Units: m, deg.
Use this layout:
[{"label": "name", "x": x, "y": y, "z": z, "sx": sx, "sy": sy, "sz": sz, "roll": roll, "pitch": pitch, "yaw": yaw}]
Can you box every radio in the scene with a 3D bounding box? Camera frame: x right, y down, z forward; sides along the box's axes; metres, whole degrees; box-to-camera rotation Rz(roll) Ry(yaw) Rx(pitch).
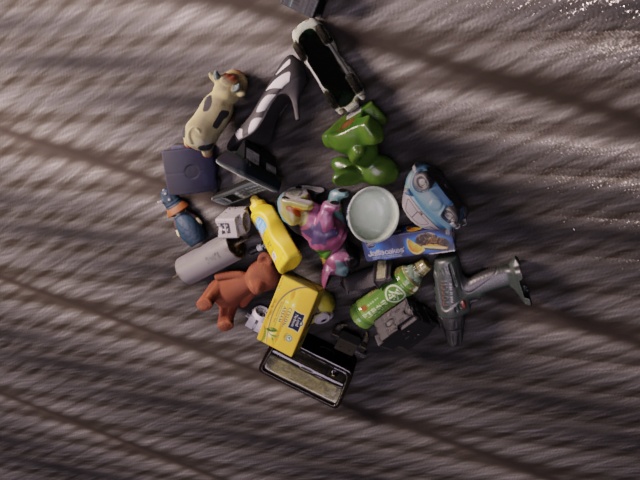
[{"label": "radio", "x": -0.028, "y": 0.319, "z": 1.376, "sx": 0.230, "sy": 0.073, "sz": 0.131, "roll": 25, "pitch": 116, "yaw": 2}]

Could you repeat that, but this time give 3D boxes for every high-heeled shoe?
[{"label": "high-heeled shoe", "x": -0.126, "y": -0.290, "z": 1.159, "sx": 0.249, "sy": 0.086, "sz": 0.145, "roll": -17, "pitch": 78, "yaw": 34}]

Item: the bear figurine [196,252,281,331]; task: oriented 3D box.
[{"label": "bear figurine", "x": -0.181, "y": 0.122, "z": 1.306, "sx": 0.196, "sy": 0.132, "sz": 0.120, "roll": -19, "pitch": 123, "yaw": 26}]

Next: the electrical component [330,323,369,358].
[{"label": "electrical component", "x": 0.076, "y": 0.249, "z": 1.341, "sx": 0.102, "sy": 0.045, "sz": 0.078, "roll": 20, "pitch": 144, "yaw": 8}]

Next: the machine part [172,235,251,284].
[{"label": "machine part", "x": -0.270, "y": 0.045, "z": 1.319, "sx": 0.243, "sy": 0.079, "sz": 0.079, "roll": -25, "pitch": 104, "yaw": 23}]

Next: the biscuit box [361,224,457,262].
[{"label": "biscuit box", "x": 0.196, "y": 0.001, "z": 1.194, "sx": 0.203, "sy": 0.063, "sz": 0.059, "roll": -9, "pitch": 109, "yaw": 17}]

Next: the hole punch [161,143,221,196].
[{"label": "hole punch", "x": -0.298, "y": -0.163, "z": 1.236, "sx": 0.116, "sy": 0.092, "sz": 0.142, "roll": -1, "pitch": 109, "yaw": 10}]

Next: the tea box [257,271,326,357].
[{"label": "tea box", "x": -0.067, "y": 0.170, "z": 1.247, "sx": 0.098, "sy": 0.068, "sz": 0.169, "roll": 23, "pitch": 100, "yaw": 14}]

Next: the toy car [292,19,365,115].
[{"label": "toy car", "x": 0.017, "y": -0.351, "z": 1.091, "sx": 0.073, "sy": 0.056, "sz": 0.201, "roll": -31, "pitch": 97, "yaw": 20}]

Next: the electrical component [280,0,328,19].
[{"label": "electrical component", "x": -0.033, "y": -0.460, "z": 1.027, "sx": 0.075, "sy": 0.119, "sz": 0.047, "roll": 24, "pitch": 115, "yaw": 0}]

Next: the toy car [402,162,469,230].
[{"label": "toy car", "x": 0.228, "y": -0.077, "z": 1.120, "sx": 0.103, "sy": 0.109, "sz": 0.161, "roll": -40, "pitch": 81, "yaw": 31}]

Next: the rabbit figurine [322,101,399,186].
[{"label": "rabbit figurine", "x": 0.092, "y": -0.172, "z": 1.122, "sx": 0.159, "sy": 0.121, "sz": 0.170, "roll": -29, "pitch": 118, "yaw": 20}]

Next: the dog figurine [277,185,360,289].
[{"label": "dog figurine", "x": -0.003, "y": -0.004, "z": 1.220, "sx": 0.192, "sy": 0.108, "sz": 0.219, "roll": 5, "pitch": 116, "yaw": 10}]

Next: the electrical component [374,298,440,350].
[{"label": "electrical component", "x": 0.195, "y": 0.204, "z": 1.254, "sx": 0.114, "sy": 0.058, "sz": 0.134, "roll": 25, "pitch": 123, "yaw": -39}]

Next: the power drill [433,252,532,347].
[{"label": "power drill", "x": 0.360, "y": 0.125, "z": 1.204, "sx": 0.207, "sy": 0.086, "sz": 0.231, "roll": -12, "pitch": 106, "yaw": 26}]

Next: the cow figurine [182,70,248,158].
[{"label": "cow figurine", "x": -0.222, "y": -0.278, "z": 1.142, "sx": 0.085, "sy": 0.127, "sz": 0.195, "roll": 33, "pitch": 86, "yaw": -4}]

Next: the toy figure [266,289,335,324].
[{"label": "toy figure", "x": -0.049, "y": 0.173, "z": 1.318, "sx": 0.180, "sy": 0.082, "sz": 0.089, "roll": -14, "pitch": 104, "yaw": 22}]

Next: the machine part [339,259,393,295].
[{"label": "machine part", "x": 0.109, "y": 0.083, "z": 1.251, "sx": 0.139, "sy": 0.084, "sz": 0.039, "roll": -23, "pitch": 138, "yaw": 30}]

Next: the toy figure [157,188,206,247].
[{"label": "toy figure", "x": -0.337, "y": -0.056, "z": 1.305, "sx": 0.154, "sy": 0.064, "sz": 0.058, "roll": 59, "pitch": 150, "yaw": -8}]

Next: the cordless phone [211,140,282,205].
[{"label": "cordless phone", "x": -0.194, "y": -0.134, "z": 1.200, "sx": 0.184, "sy": 0.146, "sz": 0.089, "roll": -21, "pitch": 65, "yaw": 30}]
